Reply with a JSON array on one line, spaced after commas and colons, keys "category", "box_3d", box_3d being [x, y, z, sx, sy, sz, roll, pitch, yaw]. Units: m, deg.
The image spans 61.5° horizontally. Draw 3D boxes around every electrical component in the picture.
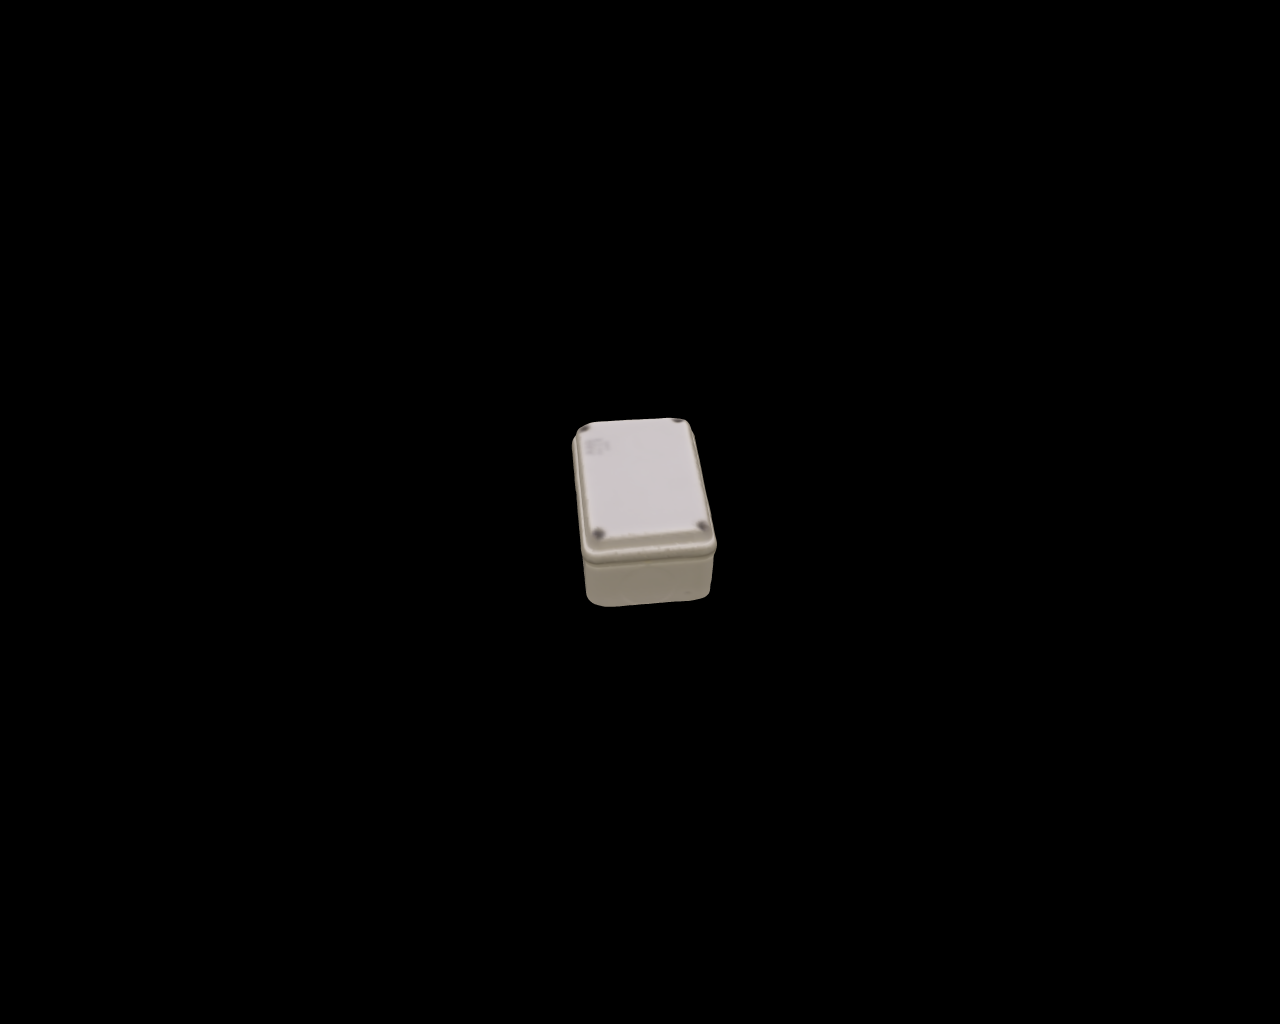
[{"category": "electrical component", "box_3d": [0.001, -0.003, 0.650, 0.078, 0.057, 0.113, -4, 44, -4]}]
